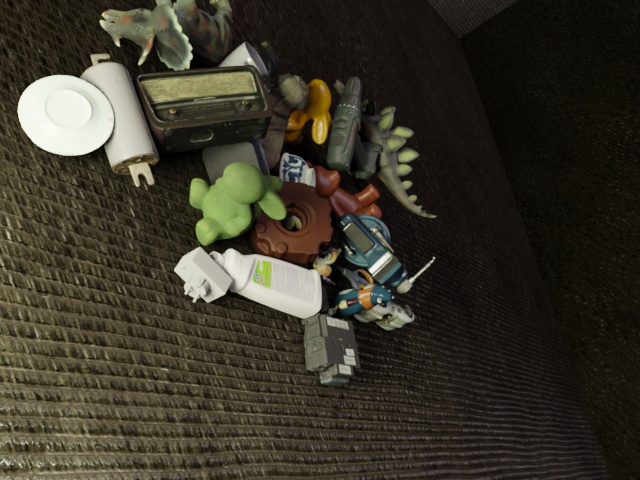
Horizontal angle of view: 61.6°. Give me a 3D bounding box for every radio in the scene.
[{"bbox_3d":[-0.207,-0.236,0.964,0.230,0.073,0.131,-14,65,-23],"label":"radio"}]

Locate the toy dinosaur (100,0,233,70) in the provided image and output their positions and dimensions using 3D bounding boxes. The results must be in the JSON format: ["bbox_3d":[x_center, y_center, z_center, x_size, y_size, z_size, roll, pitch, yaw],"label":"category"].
[{"bbox_3d":[-0.255,-0.429,1.119,0.405,0.131,0.192,-16,97,-64],"label":"toy dinosaur"}]

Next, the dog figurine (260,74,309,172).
[{"bbox_3d":[-0.093,-0.233,1.129,0.121,0.191,0.172,-22,88,-58],"label":"dog figurine"}]

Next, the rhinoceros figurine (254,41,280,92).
[{"bbox_3d":[-0.151,-0.398,1.283,0.112,0.073,0.190,58,29,-28],"label":"rhinoceros figurine"}]

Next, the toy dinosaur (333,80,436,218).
[{"bbox_3d":[0.163,-0.247,1.495,0.105,0.198,0.471,-22,84,-55],"label":"toy dinosaur"}]

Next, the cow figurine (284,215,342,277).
[{"bbox_3d":[-0.001,-0.003,1.179,0.167,0.098,0.068,61,26,-3],"label":"cow figurine"}]

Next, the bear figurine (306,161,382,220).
[{"bbox_3d":[0.047,-0.121,1.308,0.195,0.132,0.120,49,27,-31],"label":"bear figurine"}]

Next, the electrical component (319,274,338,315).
[{"bbox_3d":[-0.001,0.118,1.140,0.078,0.045,0.102,28,46,-44],"label":"electrical component"}]

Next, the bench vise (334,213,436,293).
[{"bbox_3d":[0.131,0.025,1.241,0.224,0.129,0.240,35,6,4],"label":"bench vise"}]

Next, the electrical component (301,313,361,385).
[{"bbox_3d":[0.023,0.223,1.088,0.114,0.058,0.134,23,50,-43],"label":"electrical component"}]

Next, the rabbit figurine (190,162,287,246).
[{"bbox_3d":[-0.136,-0.068,0.932,0.159,0.170,0.121,3,66,-25],"label":"rabbit figurine"}]

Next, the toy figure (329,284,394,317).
[{"bbox_3d":[0.088,0.128,1.156,0.057,0.154,0.064,58,33,-15],"label":"toy figure"}]

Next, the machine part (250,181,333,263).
[{"bbox_3d":[-0.057,-0.037,1.083,0.179,0.056,0.179,6,64,-13],"label":"machine part"}]

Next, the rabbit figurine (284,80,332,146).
[{"bbox_3d":[-0.039,-0.299,1.269,0.162,0.173,0.122,48,31,-16],"label":"rabbit figurine"}]

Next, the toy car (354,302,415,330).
[{"bbox_3d":[0.154,0.176,1.290,0.201,0.073,0.056,26,45,-44],"label":"toy car"}]

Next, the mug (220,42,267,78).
[{"bbox_3d":[-0.180,-0.359,1.161,0.080,0.107,0.110,51,21,-23],"label":"mug"}]

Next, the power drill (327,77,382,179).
[{"bbox_3d":[0.093,-0.263,1.356,0.207,0.086,0.232,48,54,-64],"label":"power drill"}]

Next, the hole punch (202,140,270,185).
[{"bbox_3d":[-0.153,-0.148,1.061,0.092,0.116,0.142,8,61,-62],"label":"hole punch"}]

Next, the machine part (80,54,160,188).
[{"bbox_3d":[-0.327,-0.197,0.877,0.079,0.079,0.243,-11,77,-57],"label":"machine part"}]
